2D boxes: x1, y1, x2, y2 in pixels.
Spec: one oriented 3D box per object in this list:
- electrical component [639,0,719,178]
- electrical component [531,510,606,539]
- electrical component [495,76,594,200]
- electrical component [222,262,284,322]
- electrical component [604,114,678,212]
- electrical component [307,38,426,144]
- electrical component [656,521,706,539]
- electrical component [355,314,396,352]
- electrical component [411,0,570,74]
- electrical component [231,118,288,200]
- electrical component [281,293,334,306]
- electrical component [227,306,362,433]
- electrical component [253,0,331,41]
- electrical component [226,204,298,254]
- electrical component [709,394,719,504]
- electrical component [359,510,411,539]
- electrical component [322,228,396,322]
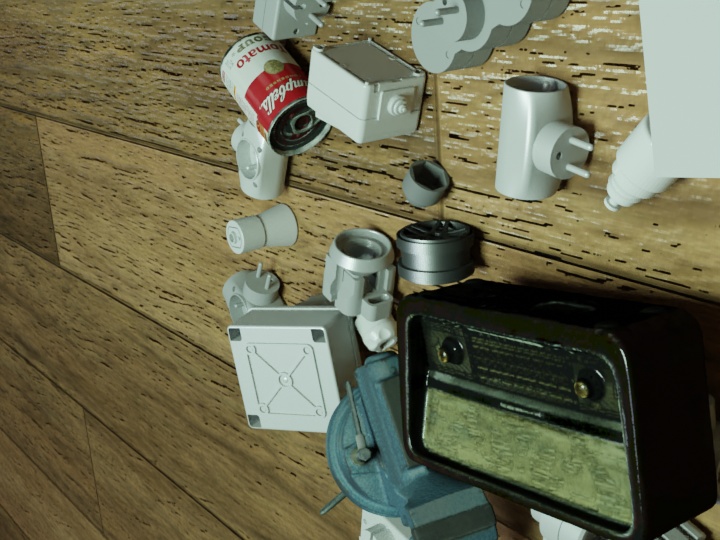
[{"bbox_3d":[0.209,-0.146,0.569,0.105,0.060,0.186,9,110,55],"label":"electrical component"},{"bbox_3d":[0.153,0.179,0.802,0.074,0.052,0.138,31,127,48],"label":"electrical component"},{"bbox_3d":[0.129,-0.085,0.732,0.079,0.044,0.077,33,129,47],"label":"electrical component"},{"bbox_3d":[-0.107,0.027,1.142,0.077,0.044,0.079,50,140,33],"label":"electrical component"},{"bbox_3d":[0.178,-0.064,0.671,0.040,0.040,0.078,60,145,22],"label":"electrical component"},{"bbox_3d":[0.007,-0.141,0.878,0.096,0.062,0.061,42,135,41],"label":"electrical component"},{"bbox_3d":[0.205,0.196,0.726,0.057,0.058,0.078,42,136,45],"label":"electrical component"},{"bbox_3d":[0.011,0.042,0.978,0.061,0.035,0.035,61,145,25],"label":"electrical component"},{"bbox_3d":[0.076,-0.178,0.746,0.138,0.074,0.052,-23,84,58],"label":"electrical component"},{"bbox_3d":[-0.103,-0.123,1.070,0.079,0.044,0.077,45,138,37],"label":"electrical component"},{"bbox_3d":[-0.054,0.058,1.062,0.078,0.057,0.058,-40,70,55],"label":"electrical component"},{"bbox_3d":[-0.056,0.091,0.997,0.109,0.056,0.108,-1,110,28],"label":"electrical component"},{"bbox_3d":[-0.051,-0.239,0.939,0.075,0.047,0.083,47,139,36],"label":"electrical component"},{"bbox_3d":[-0.101,-0.039,1.085,0.044,0.065,0.044,28,126,48],"label":"electrical component"},{"bbox_3d":[0.210,0.103,0.691,0.077,0.043,0.079,11,113,55],"label":"electrical component"},{"bbox_3d":[0.025,0.255,1.009,0.083,0.076,0.047,35,131,45],"label":"electrical component"},{"bbox_3d":[0.000,0.000,0.955,0.078,0.058,0.057,43,139,40],"label":"electrical component"}]
